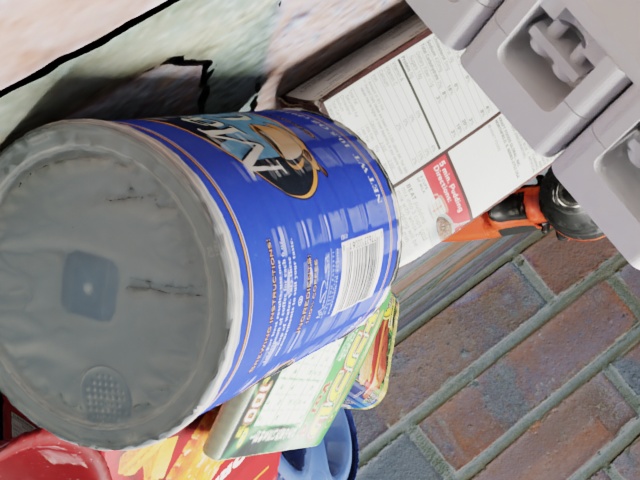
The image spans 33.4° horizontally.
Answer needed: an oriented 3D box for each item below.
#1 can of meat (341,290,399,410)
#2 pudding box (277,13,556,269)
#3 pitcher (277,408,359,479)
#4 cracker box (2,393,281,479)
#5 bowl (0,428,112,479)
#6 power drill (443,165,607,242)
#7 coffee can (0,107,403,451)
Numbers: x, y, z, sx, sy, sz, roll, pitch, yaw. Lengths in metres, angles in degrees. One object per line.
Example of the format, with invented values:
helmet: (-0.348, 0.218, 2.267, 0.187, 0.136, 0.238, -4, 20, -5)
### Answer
can of meat: (0.014, 0.067, 0.778, 0.058, 0.102, 0.083, 0, 157, 29)
pudding box: (0.049, -0.051, 0.483, 0.113, 0.090, 0.039, -35, -158, -22)
pitcher: (-0.102, 0.183, 0.829, 0.243, 0.145, 0.149, -28, 169, 28)
cracker box: (-0.084, 0.115, 0.573, 0.163, 0.072, 0.214, -36, 145, -46)
bowl: (-0.147, 0.143, 0.416, 0.162, 0.055, 0.162, 15, 90, -69)
power drill: (0.101, -0.017, 0.679, 0.188, 0.057, 0.184, -5, 176, 19)
coffee can: (-0.042, 0.005, 0.385, 0.103, 0.103, 0.140, -42, 170, 25)
